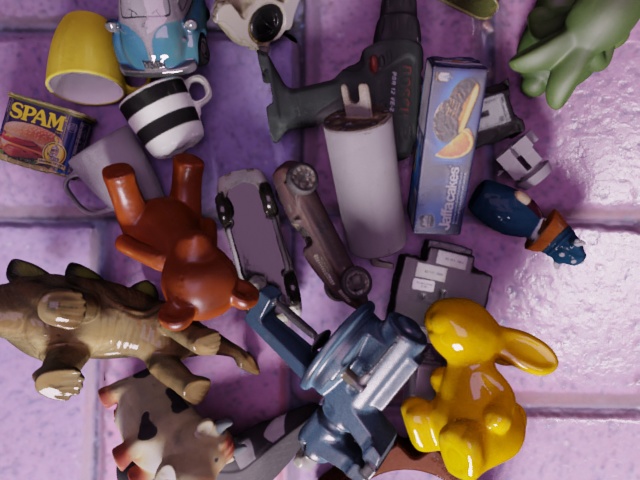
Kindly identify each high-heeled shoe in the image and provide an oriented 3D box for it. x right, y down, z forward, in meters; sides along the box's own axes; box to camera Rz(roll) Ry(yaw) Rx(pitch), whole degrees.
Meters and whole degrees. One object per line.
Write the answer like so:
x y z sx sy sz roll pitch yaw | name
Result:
-0.129 0.251 0.680 0.249 0.086 0.145 -34 54 -20 | high-heeled shoe

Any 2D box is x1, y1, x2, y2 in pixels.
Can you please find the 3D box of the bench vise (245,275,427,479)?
-0.003 0.138 0.604 0.241 0.129 0.223 39 122 16 | bench vise

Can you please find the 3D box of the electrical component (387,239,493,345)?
0.147 0.069 0.673 0.115 0.058 0.134 15 89 -2 | electrical component

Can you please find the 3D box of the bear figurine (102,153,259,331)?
-0.151 -0.001 0.579 0.120 0.196 0.131 -14 121 -27 | bear figurine

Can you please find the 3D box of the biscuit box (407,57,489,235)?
0.145 -0.105 0.630 0.063 0.059 0.202 3 119 2 | biscuit box

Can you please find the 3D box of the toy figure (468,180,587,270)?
0.263 -0.021 0.671 0.154 0.064 0.058 30 76 1 | toy figure

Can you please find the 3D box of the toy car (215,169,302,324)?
-0.077 0.011 0.674 0.073 0.056 0.201 -15 91 -4 | toy car

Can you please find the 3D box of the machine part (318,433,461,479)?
0.098 0.348 0.655 0.201 0.087 0.201 -39 88 -1 | machine part

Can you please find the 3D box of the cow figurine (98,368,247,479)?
-0.169 0.219 0.615 0.127 0.195 0.085 -30 128 -16 | cow figurine

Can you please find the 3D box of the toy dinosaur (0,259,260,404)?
-0.272 0.085 0.582 0.471 0.199 0.105 23 89 -32 | toy dinosaur

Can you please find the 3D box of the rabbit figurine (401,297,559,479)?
0.170 0.143 0.578 0.162 0.122 0.173 -13 91 -12 | rabbit figurine

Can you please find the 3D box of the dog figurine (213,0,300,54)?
-0.119 -0.342 0.673 0.121 0.172 0.191 -18 48 -33 | dog figurine

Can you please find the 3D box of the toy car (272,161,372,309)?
-0.001 -0.002 0.654 0.053 0.089 0.202 -26 90 -19 | toy car

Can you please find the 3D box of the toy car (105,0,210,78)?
-0.186 -0.271 0.633 0.109 0.102 0.162 1 56 2 | toy car

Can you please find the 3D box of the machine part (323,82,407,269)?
0.055 -0.065 0.626 0.079 0.079 0.242 -13 124 0 | machine part

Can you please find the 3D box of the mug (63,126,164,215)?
-0.251 -0.068 0.661 0.109 0.081 0.107 -37 106 -5 | mug

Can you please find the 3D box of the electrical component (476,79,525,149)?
0.189 -0.149 0.680 0.119 0.048 0.074 -21 89 0 | electrical component

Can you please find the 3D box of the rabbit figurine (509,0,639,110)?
0.291 -0.239 0.621 0.121 0.170 0.159 43 89 1 | rabbit figurine

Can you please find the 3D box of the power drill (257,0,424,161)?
0.027 -0.207 0.672 0.207 0.086 0.231 -7 92 -8 | power drill
